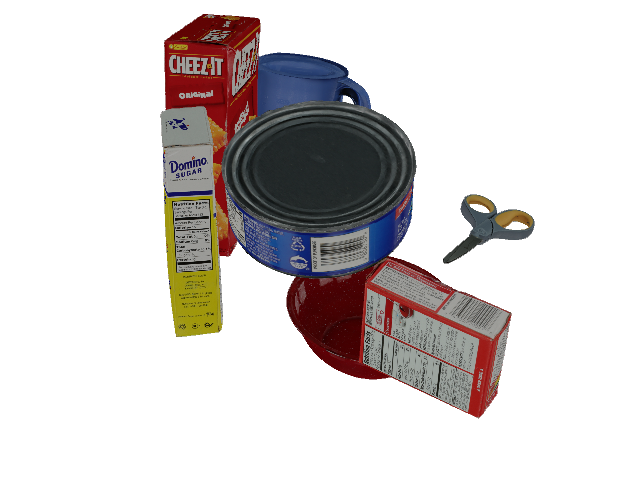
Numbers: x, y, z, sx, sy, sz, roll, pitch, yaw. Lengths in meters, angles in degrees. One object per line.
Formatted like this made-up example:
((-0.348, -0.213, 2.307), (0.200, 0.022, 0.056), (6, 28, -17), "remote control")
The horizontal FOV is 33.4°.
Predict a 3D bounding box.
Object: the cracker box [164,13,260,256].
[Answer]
((-0.106, -0.112, 1.093), (0.072, 0.214, 0.164), (5, 21, 5), "cracker box")

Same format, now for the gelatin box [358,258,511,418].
((0.068, 0.060, 0.655), (0.089, 0.073, 0.030), (24, 47, 24), "gelatin box")

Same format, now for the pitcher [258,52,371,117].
((-0.033, -0.118, 1.413), (0.144, 0.243, 0.149), (-3, 24, -22), "pitcher")

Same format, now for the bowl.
((0.047, 0.080, 1.009), (0.162, 0.055, 0.162), (4, 36, -3), "bowl")

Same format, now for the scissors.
((0.167, -0.016, 1.198), (0.201, 0.016, 0.096), (-13, 39, -45), "scissors")

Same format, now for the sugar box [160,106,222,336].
((-0.111, -0.016, 0.910), (0.048, 0.176, 0.093), (-6, 26, -7), "sugar box")

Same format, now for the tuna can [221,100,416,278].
((0.000, -0.024, 0.480), (0.086, 0.086, 0.034), (-1, -45, 1), "tuna can")
